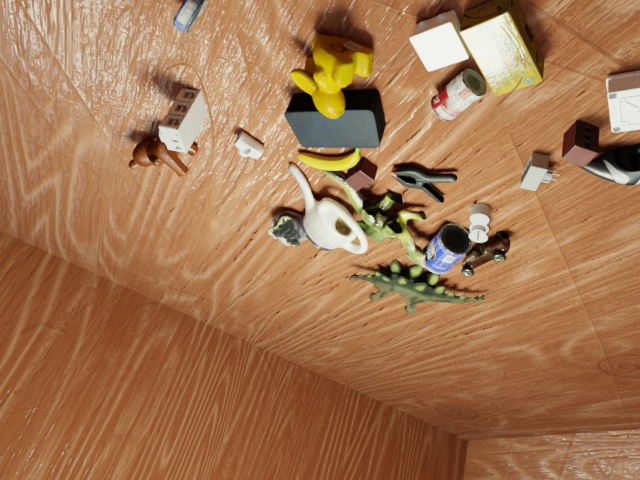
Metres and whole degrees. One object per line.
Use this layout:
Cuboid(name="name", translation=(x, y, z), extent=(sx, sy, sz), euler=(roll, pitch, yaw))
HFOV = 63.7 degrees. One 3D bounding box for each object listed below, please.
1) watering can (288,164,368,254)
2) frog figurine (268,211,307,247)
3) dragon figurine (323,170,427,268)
Cuboid(name="watering can", translation=(0.005, -0.080, 1.589), extent=(0.347, 0.106, 0.221), euler=(46, 153, -5))
Cuboid(name="frog figurine", translation=(-0.097, -0.038, 1.741), extent=(0.137, 0.122, 0.160), euler=(4, -177, 9))
Cuboid(name="dragon figurine", translation=(0.164, -0.057, 1.547), extent=(0.411, 0.124, 0.238), euler=(36, 156, 5))
